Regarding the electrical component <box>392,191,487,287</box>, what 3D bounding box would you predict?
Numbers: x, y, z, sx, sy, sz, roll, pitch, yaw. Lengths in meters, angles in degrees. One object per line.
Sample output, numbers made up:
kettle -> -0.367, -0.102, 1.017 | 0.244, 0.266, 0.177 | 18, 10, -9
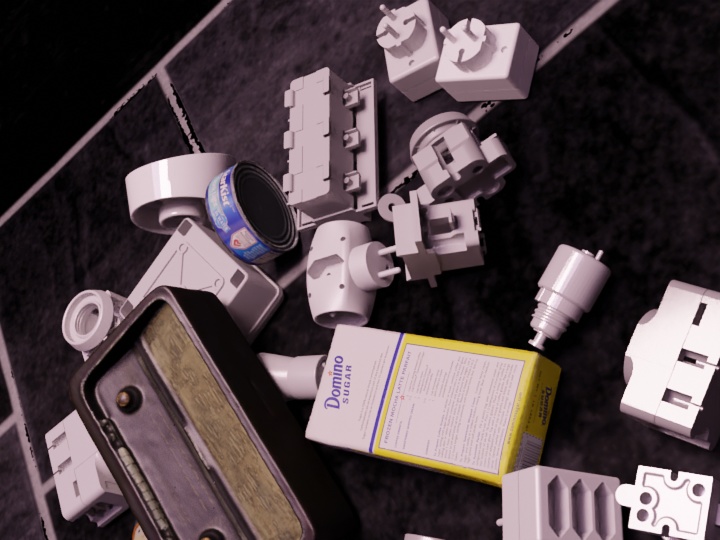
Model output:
electrical component -> 0.060, -0.024, 0.800 | 0.064, 0.081, 0.042 | -8, 64, 9

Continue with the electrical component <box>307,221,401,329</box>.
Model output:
electrical component -> 0.000, 0.000, 0.847 | 0.079, 0.043, 0.077 | -16, 62, 35

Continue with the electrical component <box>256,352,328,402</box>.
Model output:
electrical component -> -0.051, 0.086, 0.852 | 0.065, 0.044, 0.044 | -6, 67, 29

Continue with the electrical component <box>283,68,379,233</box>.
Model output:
electrical component -> -0.027, -0.101, 0.899 | 0.079, 0.063, 0.121 | -16, 62, 30

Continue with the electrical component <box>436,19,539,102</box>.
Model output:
electrical component -> 0.090, -0.169, 0.834 | 0.066, 0.077, 0.047 | 4, 73, 37

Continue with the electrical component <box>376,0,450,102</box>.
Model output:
electrical component -> 0.039, -0.189, 0.880 | 0.047, 0.077, 0.065 | -23, 59, 27

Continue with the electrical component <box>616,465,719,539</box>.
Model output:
electrical component -> 0.194, 0.143, 0.640 | 0.066, 0.055, 0.048 | 3, 73, 37

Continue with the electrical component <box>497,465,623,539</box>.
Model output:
electrical component -> 0.118, 0.158, 0.687 | 0.077, 0.066, 0.047 | -35, 48, 56

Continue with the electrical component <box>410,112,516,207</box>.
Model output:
electrical component -> 0.072, -0.083, 0.823 | 0.078, 0.058, 0.057 | -34, 56, 16

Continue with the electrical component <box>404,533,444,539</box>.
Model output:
electrical component -> 0.059, 0.220, 0.711 | 0.079, 0.043, 0.077 | 0, 71, 36

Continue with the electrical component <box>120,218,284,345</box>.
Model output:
electrical component -> -0.137, 0.029, 0.927 | 0.108, 0.056, 0.109 | -54, 50, 5

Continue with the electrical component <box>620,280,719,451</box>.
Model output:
electrical component -> 0.204, 0.058, 0.672 | 0.056, 0.050, 0.089 | 19, 82, 39

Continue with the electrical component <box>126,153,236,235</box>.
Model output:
electrical component -> -0.159, -0.071, 0.963 | 0.099, 0.099, 0.064 | -17, 68, 30

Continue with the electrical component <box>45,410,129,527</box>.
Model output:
electrical component -> -0.230, 0.168, 0.938 | 0.056, 0.050, 0.089 | -38, 53, 17

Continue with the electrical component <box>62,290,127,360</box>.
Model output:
electrical component -> -0.234, 0.052, 0.987 | 0.078, 0.057, 0.058 | -40, 53, 15

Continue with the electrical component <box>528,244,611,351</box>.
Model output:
electrical component -> 0.140, 0.019, 0.741 | 0.040, 0.040, 0.078 | 29, 89, 40
